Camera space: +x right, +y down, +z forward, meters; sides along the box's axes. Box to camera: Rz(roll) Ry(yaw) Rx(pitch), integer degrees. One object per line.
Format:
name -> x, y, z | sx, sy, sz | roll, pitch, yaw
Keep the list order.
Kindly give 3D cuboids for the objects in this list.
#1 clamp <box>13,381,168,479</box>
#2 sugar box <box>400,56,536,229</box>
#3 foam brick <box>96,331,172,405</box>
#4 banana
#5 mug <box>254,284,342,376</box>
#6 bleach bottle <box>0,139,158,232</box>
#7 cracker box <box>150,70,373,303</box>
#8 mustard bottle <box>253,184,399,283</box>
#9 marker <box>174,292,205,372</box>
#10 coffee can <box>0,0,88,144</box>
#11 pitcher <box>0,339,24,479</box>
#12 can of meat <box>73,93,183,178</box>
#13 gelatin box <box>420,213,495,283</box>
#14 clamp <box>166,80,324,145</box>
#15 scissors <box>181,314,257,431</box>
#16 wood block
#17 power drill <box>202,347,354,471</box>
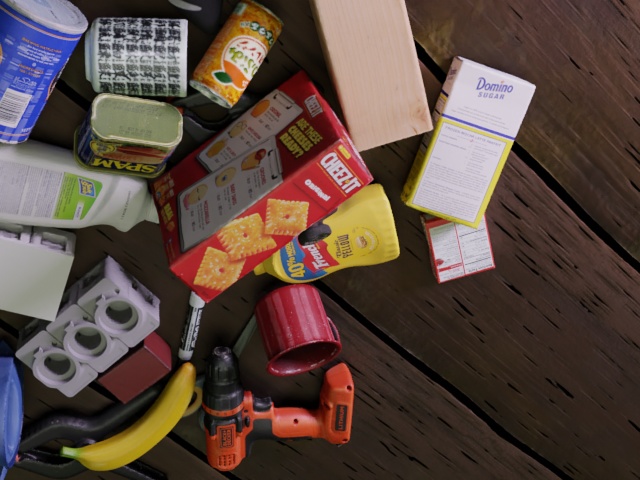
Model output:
clamp -> -0.289, 0.248, 1.344 | 0.209, 0.036, 0.165 | 2, 116, -14
sugar box -> 0.165, -0.109, 1.207 | 0.093, 0.048, 0.176 | 18, 104, -12
foam brick -> -0.225, 0.150, 1.292 | 0.078, 0.053, 0.051 | -36, 117, 9
banana -> -0.219, 0.227, 1.307 | 0.198, 0.037, 0.069 | -36, 133, 1
mug -> -0.022, 0.107, 1.276 | 0.117, 0.081, 0.093 | 8, 143, -43
bleach bottle -> -0.294, -0.053, 1.170 | 0.250, 0.068, 0.103 | 13, 116, -18
cracker box -> -0.066, -0.058, 1.103 | 0.214, 0.164, 0.072 | -36, 126, 9
mustard bottle -> -0.008, 0.002, 1.245 | 0.191, 0.058, 0.096 | -15, 129, 0
marker -> -0.159, 0.116, 1.304 | 0.020, 0.020, 0.121 | 9, 116, -13
coffee can -> -0.311, -0.182, 1.074 | 0.102, 0.103, 0.140 | 26, 111, -21
pitcher -> -0.471, 0.206, 1.237 | 0.242, 0.149, 0.145 | 2, 122, -6
can of meat -> -0.202, -0.110, 1.127 | 0.102, 0.057, 0.084 | 6, 160, -21
gelatin box -> 0.166, 0.002, 1.288 | 0.073, 0.030, 0.089 | -17, 118, -2
clamp -> -0.086, -0.124, 1.178 | 0.171, 0.039, 0.120 | 4, 113, -10
scissors -> -0.132, 0.157, 1.329 | 0.096, 0.016, 0.202 | 6, 117, -18
wood block -> 0.047, -0.211, 1.123 | 0.091, 0.090, 0.206 | -17, 120, 0
power drill -> -0.054, 0.202, 1.335 | 0.187, 0.057, 0.184 | -4, 124, -10
